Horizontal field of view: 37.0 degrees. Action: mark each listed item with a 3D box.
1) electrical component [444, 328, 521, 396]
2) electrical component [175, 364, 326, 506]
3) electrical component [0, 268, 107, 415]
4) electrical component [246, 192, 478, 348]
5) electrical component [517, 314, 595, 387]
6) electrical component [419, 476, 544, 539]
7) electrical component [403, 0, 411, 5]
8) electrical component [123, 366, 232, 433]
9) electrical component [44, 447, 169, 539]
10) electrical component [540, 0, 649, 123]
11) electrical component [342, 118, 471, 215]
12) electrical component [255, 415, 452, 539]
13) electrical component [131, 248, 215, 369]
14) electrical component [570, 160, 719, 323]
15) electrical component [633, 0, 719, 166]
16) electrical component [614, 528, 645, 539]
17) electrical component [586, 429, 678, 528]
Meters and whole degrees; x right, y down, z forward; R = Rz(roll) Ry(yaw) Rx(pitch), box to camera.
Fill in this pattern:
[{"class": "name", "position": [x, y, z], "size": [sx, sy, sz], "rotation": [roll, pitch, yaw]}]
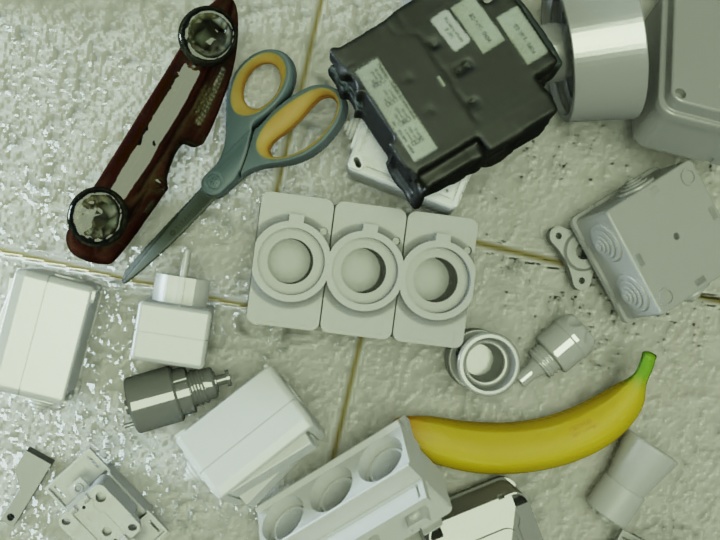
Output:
[{"class": "electrical component", "position": [0.086, 0.064, 0.766], "size": [0.045, 0.055, 0.045], "rotation": [0, 91, -6]}, {"class": "electrical component", "position": [-0.076, 0.121, 0.737], "size": [0.096, 0.061, 0.061], "rotation": [-38, 73, -5]}, {"class": "electrical component", "position": [-0.216, 0.049, 0.728], "size": [0.061, 0.062, 0.096], "rotation": [15, 89, -7]}, {"class": "electrical component", "position": [0.000, 0.000, 0.751], "size": [0.150, 0.062, 0.089], "rotation": [7, 90, -7]}, {"class": "electrical component", "position": [0.139, 0.061, 0.783], "size": [0.061, 0.035, 0.035], "rotation": [-40, 95, -1]}, {"class": "electrical component", "position": [0.095, 0.213, 0.769], "size": [0.078, 0.057, 0.113], "rotation": [-21, 93, -6]}, {"class": "electrical component", "position": [0.087, -0.229, 0.751], "size": [0.052, 0.074, 0.138], "rotation": [38, 87, -6]}, {"class": "electrical component", "position": [-0.128, 0.086, 0.749], "size": [0.078, 0.040, 0.040], "rotation": [-16, 93, -6]}, {"class": "electrical component", "position": [-0.174, 0.166, 0.734], "size": [0.042, 0.064, 0.081], "rotation": [-43, 95, -5]}, {"class": "electrical component", "position": [0.154, -0.154, 0.746], "size": [0.060, 0.108, 0.108], "rotation": [-9, 92, 0]}, {"class": "electrical component", "position": [0.032, -0.084, 0.757], "size": [0.096, 0.061, 0.061], "rotation": [21, 87, 0]}, {"class": "electrical component", "position": [-0.004, 0.165, 0.738], "size": [0.121, 0.078, 0.063], "rotation": [-33, 123, 13]}, {"class": "electrical component", "position": [-0.122, 0.022, 0.727], "size": [0.047, 0.083, 0.075], "rotation": [9, 90, -7]}, {"class": "electrical component", "position": [0.214, -0.021, 0.772], "size": [0.100, 0.048, 0.099], "rotation": [-31, 94, -19]}, {"class": "electrical component", "position": [0.241, -0.140, 0.758], "size": [0.078, 0.057, 0.113], "rotation": [13, 65, -7]}, {"class": "electrical component", "position": [0.219, 0.227, 0.780], "size": [0.081, 0.064, 0.042], "rotation": [28, 87, -6]}, {"class": "electrical component", "position": [0.196, 0.155, 0.788], "size": [0.044, 0.044, 0.065], "rotation": [33, 92, -6]}]
